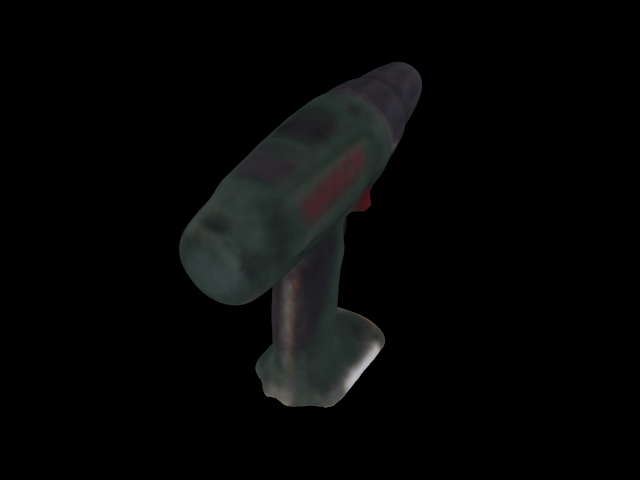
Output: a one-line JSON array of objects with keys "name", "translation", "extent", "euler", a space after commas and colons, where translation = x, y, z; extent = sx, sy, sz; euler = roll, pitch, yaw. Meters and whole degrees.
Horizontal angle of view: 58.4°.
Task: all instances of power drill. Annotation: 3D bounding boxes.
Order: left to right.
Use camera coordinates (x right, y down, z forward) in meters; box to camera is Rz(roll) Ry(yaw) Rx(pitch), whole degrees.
[{"name": "power drill", "translation": [0.004, 0.001, 0.400], "extent": [0.075, 0.208, 0.230], "euler": [18, 36, 27]}]
